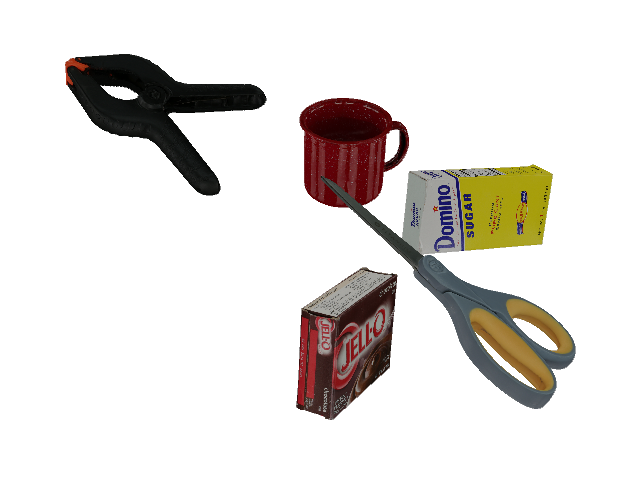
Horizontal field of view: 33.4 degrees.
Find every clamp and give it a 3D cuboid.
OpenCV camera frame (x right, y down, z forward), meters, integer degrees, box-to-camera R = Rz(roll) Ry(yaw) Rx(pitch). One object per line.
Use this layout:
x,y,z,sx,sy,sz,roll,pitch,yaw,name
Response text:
-0.133,-0.119,0.918,0.171,0.120,0.039,32,-39,3,clamp

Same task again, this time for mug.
0.035,-0.090,1.085,0.117,0.081,0.093,-13,38,-20,mug

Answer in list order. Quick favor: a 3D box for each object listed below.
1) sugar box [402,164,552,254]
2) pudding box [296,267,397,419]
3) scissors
0.185,-0.037,1.256,0.176,0.093,0.048,-6,21,-26,sugar box
0.023,0.082,0.877,0.039,0.090,0.113,14,23,23,pudding box
0.088,0.024,0.681,0.096,0.016,0.202,-6,48,-43,scissors
